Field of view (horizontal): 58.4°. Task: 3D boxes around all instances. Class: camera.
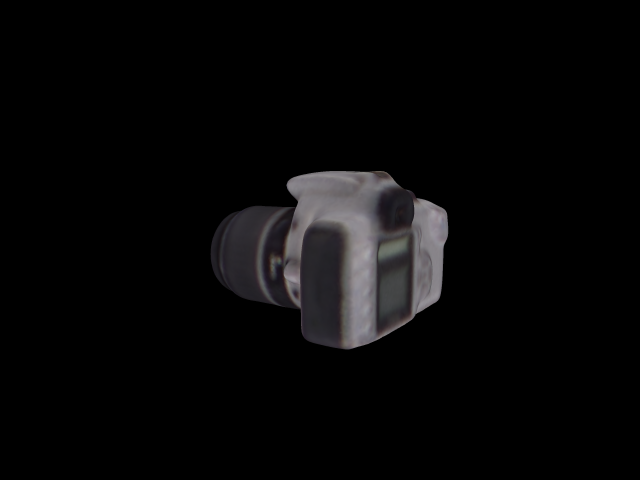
[{"bbox_3d":[0.004,0.001,0.400,0.136,0.101,0.144,6,10,32],"label":"camera"}]
